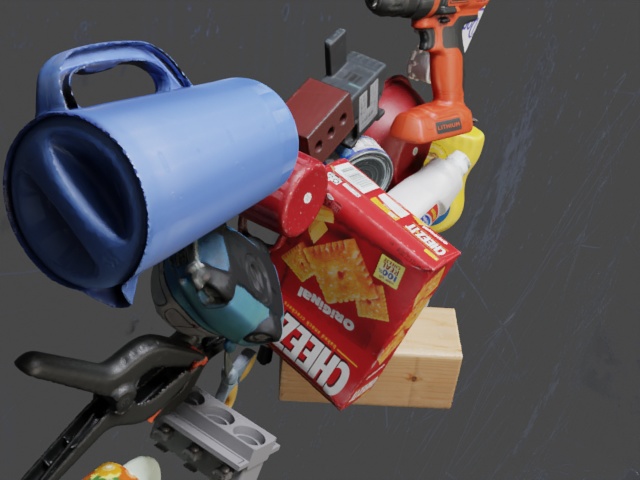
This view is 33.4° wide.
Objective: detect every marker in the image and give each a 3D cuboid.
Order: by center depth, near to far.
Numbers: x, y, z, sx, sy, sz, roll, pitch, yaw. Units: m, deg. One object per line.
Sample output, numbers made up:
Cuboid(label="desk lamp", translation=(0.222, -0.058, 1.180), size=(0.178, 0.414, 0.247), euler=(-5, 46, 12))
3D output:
Cuboid(label="marker", translation=(-0.055, 0.095, 1.249), size=(0.020, 0.020, 0.121), euler=(-28, 138, -53))

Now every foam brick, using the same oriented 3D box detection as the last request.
Cuboid(label="foam brick", translation=(-0.009, -0.118, 1.091), size=(0.078, 0.051, 0.053), euler=(-50, 152, -27))

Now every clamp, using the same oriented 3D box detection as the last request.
Cuboid(label="clamp", translation=(-0.193, 0.148, 0.973), size=(0.209, 0.036, 0.165), euler=(-15, 130, -46))
Cuboid(label="clamp", translation=(-0.129, 0.116, 1.094), size=(0.171, 0.039, 0.120), euler=(-55, 146, -16))

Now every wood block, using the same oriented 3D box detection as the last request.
Cuboid(label="wood block", translation=(0.056, 0.136, 1.272), size=(0.090, 0.206, 0.091), euler=(-91, -174, -53))

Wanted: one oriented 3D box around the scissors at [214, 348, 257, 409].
Cuboid(label="scissors", translation=(-0.090, 0.133, 1.167), size=(0.096, 0.016, 0.202), euler=(-58, 171, -34))

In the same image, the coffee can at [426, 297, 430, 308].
Cuboid(label="coffee can", translation=(0.074, 0.059, 1.375), size=(0.103, 0.103, 0.140), euler=(-64, 156, 1))

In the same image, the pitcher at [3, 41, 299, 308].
Cuboid(label="pitcher", translation=(-0.121, -0.067, 0.839), size=(0.242, 0.145, 0.149), euler=(-32, 153, -56))

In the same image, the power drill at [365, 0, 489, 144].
Cuboid(label="power drill", translation=(0.119, -0.205, 1.189), size=(0.184, 0.057, 0.188), euler=(-15, 115, -39))

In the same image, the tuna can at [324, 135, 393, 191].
Cuboid(label="tuna can", translation=(0.040, -0.075, 1.213), size=(0.086, 0.034, 0.086), euler=(-20, 136, -21))

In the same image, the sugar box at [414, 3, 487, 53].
Cuboid(label="sugar box", translation=(0.179, -0.318, 1.284), size=(0.093, 0.048, 0.176), euler=(1, 111, -64))

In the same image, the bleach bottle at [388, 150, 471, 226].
Cuboid(label="bleach bottle", translation=(0.093, -0.024, 1.263), size=(0.250, 0.068, 0.102), euler=(-44, 157, -23))

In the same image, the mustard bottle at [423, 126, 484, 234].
Cuboid(label="mustard bottle", translation=(0.145, -0.067, 1.402), size=(0.058, 0.096, 0.192), euler=(-30, 140, -54))

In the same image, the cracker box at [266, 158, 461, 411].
Cuboid(label="cracker box", translation=(0.023, 0.049, 1.124), size=(0.072, 0.164, 0.214), euler=(-25, 151, -53))

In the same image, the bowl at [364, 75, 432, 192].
Cuboid(label="bowl", translation=(0.092, -0.116, 1.297), size=(0.161, 0.055, 0.162), euler=(-46, 151, -36))

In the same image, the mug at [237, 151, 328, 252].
Cuboid(label="mug", translation=(-0.049, -0.043, 1.047), size=(0.093, 0.082, 0.117), euler=(-21, 132, -58))
